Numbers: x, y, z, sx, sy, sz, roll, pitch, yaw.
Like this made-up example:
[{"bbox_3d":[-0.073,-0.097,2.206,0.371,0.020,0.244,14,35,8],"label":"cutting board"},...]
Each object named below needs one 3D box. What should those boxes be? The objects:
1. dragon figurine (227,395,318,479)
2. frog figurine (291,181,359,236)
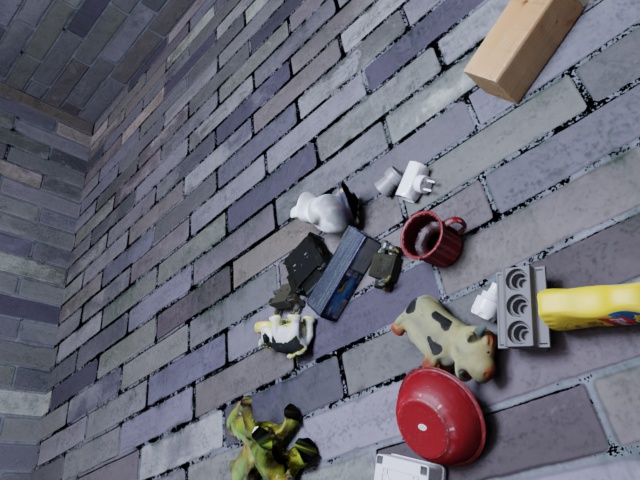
[{"bbox_3d":[-0.115,0.486,1.068,0.238,0.122,0.419,-65,34,27],"label":"dragon figurine"},{"bbox_3d":[0.004,-0.059,1.166,0.158,0.138,0.123,-16,87,21],"label":"frog figurine"}]
